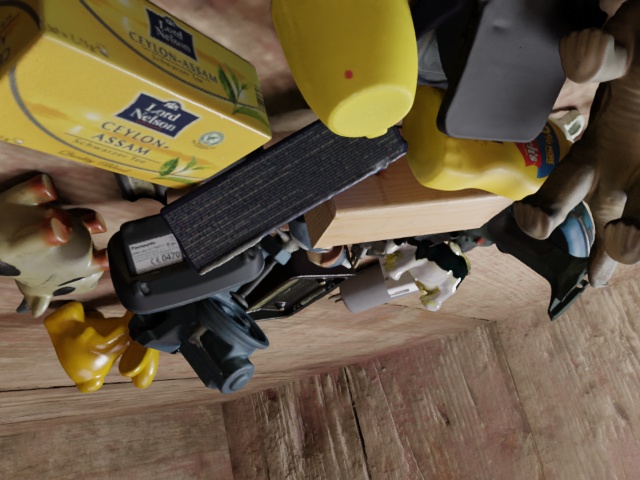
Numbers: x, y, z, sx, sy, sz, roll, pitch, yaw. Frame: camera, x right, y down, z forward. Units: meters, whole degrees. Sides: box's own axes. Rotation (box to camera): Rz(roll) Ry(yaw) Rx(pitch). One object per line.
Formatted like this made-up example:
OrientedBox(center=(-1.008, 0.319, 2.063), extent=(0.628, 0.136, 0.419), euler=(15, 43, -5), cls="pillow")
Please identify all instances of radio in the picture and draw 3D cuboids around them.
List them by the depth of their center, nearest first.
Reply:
OrientedBox(center=(-0.056, 0.065, 0.849), extent=(0.131, 0.073, 0.229), euler=(0, 157, -36), cls="radio")

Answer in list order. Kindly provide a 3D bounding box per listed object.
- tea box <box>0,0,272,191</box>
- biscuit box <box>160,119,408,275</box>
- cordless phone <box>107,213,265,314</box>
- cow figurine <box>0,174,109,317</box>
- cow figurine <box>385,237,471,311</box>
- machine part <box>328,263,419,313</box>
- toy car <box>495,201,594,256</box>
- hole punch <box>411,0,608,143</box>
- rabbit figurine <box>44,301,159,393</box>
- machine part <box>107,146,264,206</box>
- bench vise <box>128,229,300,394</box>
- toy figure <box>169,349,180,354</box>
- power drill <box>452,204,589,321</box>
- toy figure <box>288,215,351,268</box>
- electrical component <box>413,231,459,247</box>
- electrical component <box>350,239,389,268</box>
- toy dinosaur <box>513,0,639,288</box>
OrientedBox(center=(-0.124, -0.095, 0.347), extent=(0.098, 0.068, 0.169), euler=(-25, 158, 31), cls="tea box")
OrientedBox(center=(-0.028, -0.050, 0.451), extent=(0.203, 0.062, 0.059), euler=(-30, -171, -4), cls="biscuit box")
OrientedBox(center=(-0.151, 0.007, 0.575), extent=(0.147, 0.088, 0.184), euler=(-17, -170, -20), cls="cordless phone")
OrientedBox(center=(-0.279, 0.017, 0.539), extent=(0.127, 0.085, 0.194), euler=(-19, 164, -3), cls="cow figurine")
OrientedBox(center=(0.139, 0.017, 0.781), extent=(0.167, 0.068, 0.098), euler=(41, 109, -15), cls="cow figurine")
OrientedBox(center=(0.125, 0.077, 1.004), extent=(0.243, 0.079, 0.079), euler=(-24, 159, 25), cls="machine part")
OrientedBox(center=(0.331, -0.030, 0.790), extent=(0.103, 0.109, 0.162), euler=(-40, -150, -25), cls="toy car")
OrientedBox(center=(0.119, -0.141, 0.386), extent=(0.142, 0.092, 0.115), euler=(0, 125, -31), cls="hole punch")
OrientedBox(center=(-0.309, 0.146, 0.829), extent=(0.173, 0.162, 0.121), euler=(-28, 152, -13), cls="rabbit figurine")
OrientedBox(center=(-0.118, -0.065, 0.490), extent=(0.139, 0.039, 0.084), euler=(-9, 153, -7), cls="machine part")
OrientedBox(center=(-0.129, 0.071, 0.712), extent=(0.240, 0.224, 0.128), euler=(-47, 140, -1), cls="bench vise")
OrientedBox(center=(-0.199, 0.139, 0.880), extent=(0.082, 0.089, 0.180), euler=(20, 177, 1), cls="toy figure")
OrientedBox(center=(0.265, 0.010, 0.736), extent=(0.086, 0.207, 0.231), euler=(-34, 151, -11), cls="power drill")
OrientedBox(center=(-0.001, -0.004, 0.684), extent=(0.058, 0.064, 0.154), euler=(-8, 151, 10), cls="toy figure")
OrientedBox(center=(0.135, -0.039, 0.686), extent=(0.048, 0.075, 0.119), euler=(-20, 158, 21), cls="electrical component")
OrientedBox(center=(0.065, -0.003, 0.701), extent=(0.045, 0.078, 0.102), euler=(7, -171, -2), cls="electrical component")
OrientedBox(center=(0.262, -0.071, 0.442), extent=(0.198, 0.105, 0.470), euler=(-39, 146, -23), cls="toy dinosaur")
